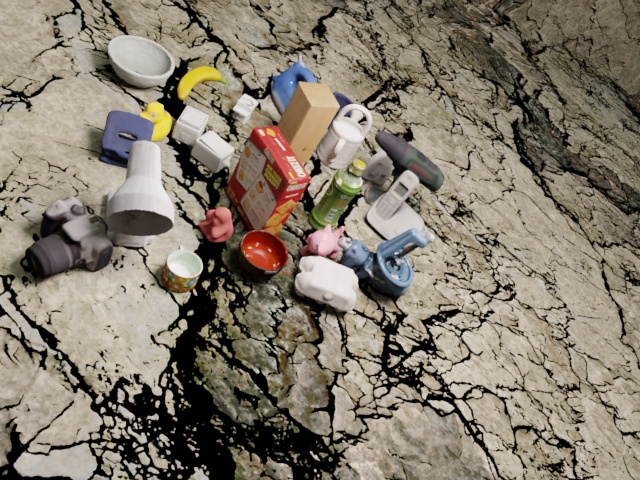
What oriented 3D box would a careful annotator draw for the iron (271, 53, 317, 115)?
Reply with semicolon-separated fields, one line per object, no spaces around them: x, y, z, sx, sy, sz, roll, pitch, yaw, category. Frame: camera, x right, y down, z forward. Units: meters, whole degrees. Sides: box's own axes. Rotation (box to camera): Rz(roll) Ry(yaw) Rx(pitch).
-0.040;-0.411;1.658;0.119;0.141;0.258;-7;58;-36;iron

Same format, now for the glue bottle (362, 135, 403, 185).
0.187;-0.232;1.620;0.078;0.173;0.037;22;45;-14;glue bottle

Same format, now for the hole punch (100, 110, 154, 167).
-0.432;-0.224;1.290;0.109;0.091;0.101;12;48;-23;hole punch

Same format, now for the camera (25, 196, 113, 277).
-0.476;-0.002;1.063;0.143;0.100;0.137;45;44;10;camera

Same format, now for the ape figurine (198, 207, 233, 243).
-0.222;-0.039;1.258;0.076;0.092;0.078;21;45;-14;ape figurine

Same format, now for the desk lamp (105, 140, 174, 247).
-0.358;-0.075;1.117;0.118;0.213;0.203;7;50;-26;desk lamp

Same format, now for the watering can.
0.074;-0.303;1.597;0.101;0.194;0.172;14;47;-21;watering can

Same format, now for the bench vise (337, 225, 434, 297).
0.151;0.040;1.327;0.208;0.219;0.121;11;48;-24;bench vise

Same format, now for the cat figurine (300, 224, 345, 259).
0.012;0.005;1.346;0.067;0.117;0.128;47;44;13;cat figurine

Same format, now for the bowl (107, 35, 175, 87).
-0.465;-0.447;1.476;0.168;0.074;0.167;17;46;-18;bowl

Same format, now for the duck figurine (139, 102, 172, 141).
-0.398;-0.293;1.375;0.077;0.086;0.105;45;44;10;duck figurine

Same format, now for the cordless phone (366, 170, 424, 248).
0.222;-0.081;1.502;0.147;0.185;0.094;40;43;6;cordless phone

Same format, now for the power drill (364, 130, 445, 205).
0.209;-0.174;1.558;0.230;0.208;0.075;23;44;-12;power drill

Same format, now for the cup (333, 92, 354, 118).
0.054;-0.368;1.712;0.092;0.095;0.117;-9;58;-36;cup

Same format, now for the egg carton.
0.015;0.101;1.300;0.150;0.069;0.107;22;45;-13;egg carton
